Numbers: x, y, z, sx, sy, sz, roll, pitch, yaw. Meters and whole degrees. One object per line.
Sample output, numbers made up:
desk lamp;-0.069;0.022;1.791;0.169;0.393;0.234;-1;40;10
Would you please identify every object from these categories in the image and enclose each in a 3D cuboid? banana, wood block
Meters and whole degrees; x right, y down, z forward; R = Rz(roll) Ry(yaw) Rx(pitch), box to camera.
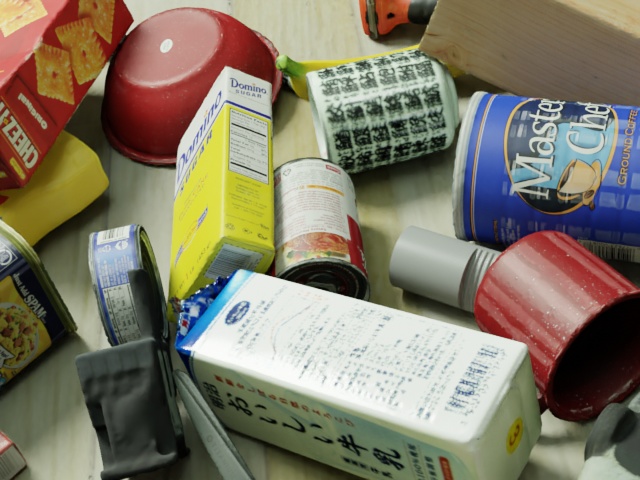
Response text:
banana;0.061;-0.137;0.846;0.197;0.070;0.037;-12;84;-9
wood block;0.188;-0.148;0.758;0.206;0.091;0.090;25;50;3

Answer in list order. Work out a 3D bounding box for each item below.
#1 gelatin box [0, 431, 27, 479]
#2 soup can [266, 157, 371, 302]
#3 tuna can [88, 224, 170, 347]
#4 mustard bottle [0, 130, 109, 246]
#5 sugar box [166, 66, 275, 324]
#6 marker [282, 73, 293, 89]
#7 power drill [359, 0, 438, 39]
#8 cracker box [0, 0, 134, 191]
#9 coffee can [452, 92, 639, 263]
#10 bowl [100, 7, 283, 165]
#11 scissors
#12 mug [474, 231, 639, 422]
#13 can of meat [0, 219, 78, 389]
gelatin box;-0.242;0.144;0.668;0.073;0.030;0.089;30;59;33
soup can;-0.005;0.001;0.727;0.068;0.068;0.102;-9;45;3
tuna can;-0.126;0.033;0.709;0.033;0.086;0.086;-13;46;-2
mustard bottle;-0.256;-0.010;0.796;0.096;0.058;0.191;26;57;33
sugar box;-0.070;-0.032;0.752;0.048;0.093;0.176;17;42;-24
marker;-0.051;-0.155;0.915;0.020;0.020;0.121;-40;52;-24
power drill;0.136;-0.230;0.920;0.188;0.057;0.184;5;49;16
cracker box;-0.262;-0.124;0.829;0.164;0.072;0.213;-7;40;26
coffee can;0.167;-0.041;0.705;0.140;0.103;0.102;8;49;18
bowl;-0.115;-0.140;0.875;0.162;0.055;0.162;-9;51;12
scissors;-0.017;0.145;0.589;0.096;0.016;0.202;-23;62;8
mug;0.140;0.057;0.640;0.117;0.093;0.082;-54;44;10
can of meat;-0.220;0.049;0.705;0.058;0.102;0.083;31;62;33
